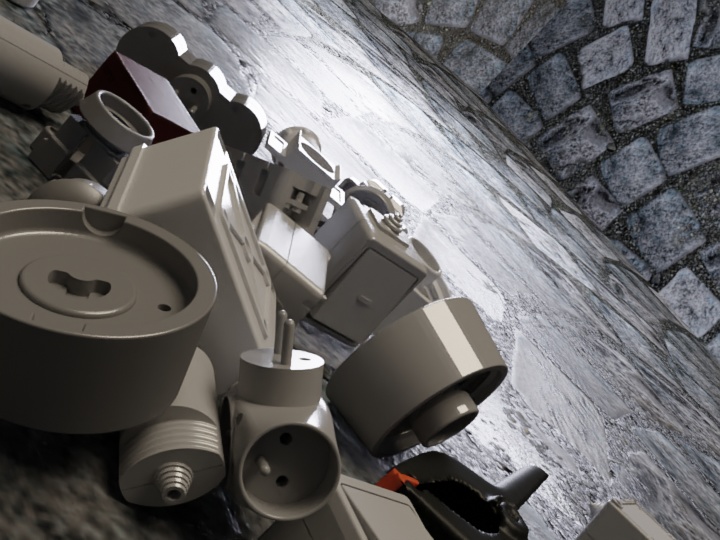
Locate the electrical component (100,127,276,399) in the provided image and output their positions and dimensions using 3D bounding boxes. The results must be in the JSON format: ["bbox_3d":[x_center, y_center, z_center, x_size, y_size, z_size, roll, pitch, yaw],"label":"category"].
[{"bbox_3d":[-0.083,-0.004,0.547,0.108,0.056,0.108,-99,172,-66],"label":"electrical component"}]

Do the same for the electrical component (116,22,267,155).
[{"bbox_3d":[-0.137,-0.139,0.864,0.138,0.052,0.073,41,16,-12],"label":"electrical component"}]

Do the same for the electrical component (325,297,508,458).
[{"bbox_3d":[0.040,0.073,0.659,0.060,0.108,0.108,57,19,21],"label":"electrical component"}]

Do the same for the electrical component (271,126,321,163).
[{"bbox_3d":[-0.056,-0.099,0.983,0.048,0.048,0.062,35,24,-30],"label":"electrical component"}]

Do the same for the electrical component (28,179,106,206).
[{"bbox_3d":[-0.146,-0.027,0.559,0.048,0.048,0.062,42,8,-9],"label":"electrical component"}]

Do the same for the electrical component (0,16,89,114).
[{"bbox_3d":[-0.205,-0.122,0.662,0.081,0.043,0.043,27,22,-47],"label":"electrical component"}]

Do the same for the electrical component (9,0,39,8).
[{"bbox_3d":[-0.278,-0.264,0.792,0.138,0.073,0.052,35,18,-31],"label":"electrical component"}]

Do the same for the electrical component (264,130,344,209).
[{"bbox_3d":[-0.053,-0.072,0.880,0.081,0.064,0.042,40,17,-14],"label":"electrical component"}]

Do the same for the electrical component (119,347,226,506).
[{"bbox_3d":[-0.082,0.070,0.464,0.043,0.043,0.081,36,17,-27],"label":"electrical component"}]

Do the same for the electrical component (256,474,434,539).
[{"bbox_3d":[0.002,0.133,0.477,0.062,0.061,0.096,29,21,-44],"label":"electrical component"}]

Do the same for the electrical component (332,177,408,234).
[{"bbox_3d":[0.007,-0.050,0.989,0.078,0.058,0.057,44,12,1],"label":"electrical component"}]

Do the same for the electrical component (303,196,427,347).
[{"bbox_3d":[0.000,0.000,0.760,0.062,0.096,0.061,32,20,-37],"label":"electrical component"}]

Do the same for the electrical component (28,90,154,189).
[{"bbox_3d":[-0.154,-0.071,0.631,0.066,0.055,0.048,46,15,8],"label":"electrical component"}]

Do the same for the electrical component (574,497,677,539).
[{"bbox_3d":[0.198,0.212,0.787,0.096,0.061,0.062,44,13,30],"label":"electrical component"}]

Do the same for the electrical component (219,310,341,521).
[{"bbox_3d":[-0.036,0.058,0.472,0.044,0.079,0.077,3,9,-14],"label":"electrical component"}]

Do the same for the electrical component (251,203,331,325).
[{"bbox_3d":[-0.061,0.002,0.663,0.061,0.061,0.096,40,15,-13],"label":"electrical component"}]

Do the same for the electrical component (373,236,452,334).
[{"bbox_3d":[0.031,0.006,0.872,0.108,0.060,0.108,43,19,-19],"label":"electrical component"}]

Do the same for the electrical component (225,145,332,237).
[{"bbox_3d":[-0.073,-0.047,0.743,0.089,0.055,0.050,24,1,42],"label":"electrical component"}]

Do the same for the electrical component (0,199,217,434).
[{"bbox_3d":[-0.118,0.023,0.438,0.108,0.060,0.108,15,25,-7],"label":"electrical component"}]
